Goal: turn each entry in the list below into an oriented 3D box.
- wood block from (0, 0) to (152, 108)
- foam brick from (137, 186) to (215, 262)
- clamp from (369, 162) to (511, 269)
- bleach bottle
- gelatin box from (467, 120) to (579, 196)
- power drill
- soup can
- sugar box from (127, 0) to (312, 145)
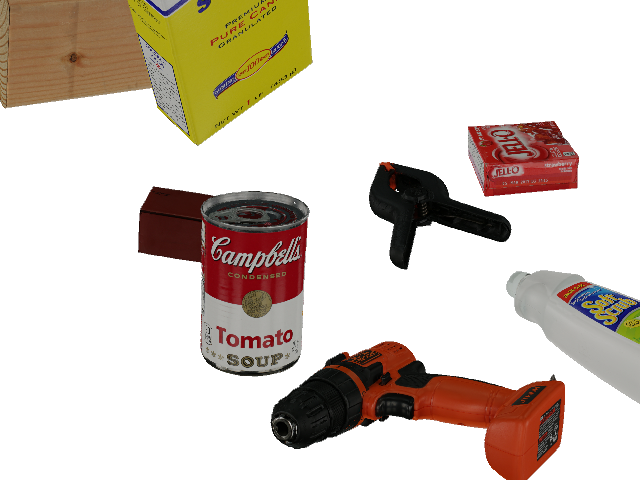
[{"bbox_3d":[-0.165,-0.178,0.850,0.205,0.091,0.090,-14,45,-32],"label":"wood block"},{"bbox_3d":[-0.141,-0.016,1.084,0.078,0.051,0.053,9,31,3],"label":"foam brick"},{"bbox_3d":[0.107,-0.032,1.043,0.120,0.039,0.171,-5,34,-11],"label":"clamp"},{"bbox_3d":[0.267,0.085,1.037,0.102,0.068,0.251,-17,25,-26],"label":"bleach bottle"},{"bbox_3d":[0.160,-0.067,0.853,0.073,0.030,0.089,-4,25,1],"label":"gelatin box"},{"bbox_3d":[0.078,0.129,0.810,0.188,0.057,0.184,10,17,30],"label":"power drill"},{"bbox_3d":[-0.044,0.027,0.684,0.068,0.102,0.068,3,21,-1],"label":"soup can"},{"bbox_3d":[-0.053,-0.135,0.557,0.093,0.048,0.176,-39,-21,-17],"label":"sugar box"}]
